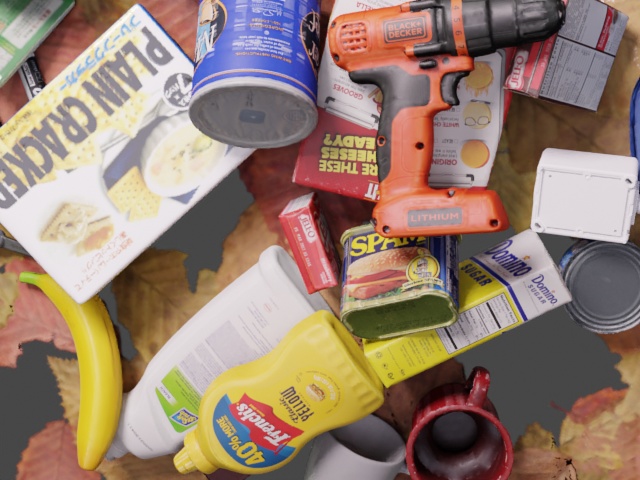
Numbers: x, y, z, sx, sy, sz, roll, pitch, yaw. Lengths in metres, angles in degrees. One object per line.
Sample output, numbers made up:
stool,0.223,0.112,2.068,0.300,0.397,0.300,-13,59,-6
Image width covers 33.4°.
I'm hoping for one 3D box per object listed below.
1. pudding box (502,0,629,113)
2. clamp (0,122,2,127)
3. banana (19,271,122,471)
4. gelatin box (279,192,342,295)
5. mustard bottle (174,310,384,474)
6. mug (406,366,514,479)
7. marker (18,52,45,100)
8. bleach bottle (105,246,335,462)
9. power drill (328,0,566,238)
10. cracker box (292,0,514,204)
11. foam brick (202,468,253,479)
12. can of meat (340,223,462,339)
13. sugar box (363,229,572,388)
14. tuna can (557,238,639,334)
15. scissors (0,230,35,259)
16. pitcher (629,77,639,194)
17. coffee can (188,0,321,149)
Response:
pudding box,0.203,-0.156,0.875,0.039,0.113,0.090,27,105,38
clamp,-0.331,-0.124,0.962,0.120,0.039,0.171,-33,103,5
banana,-0.214,0.108,0.975,0.070,0.037,0.198,-27,74,20
gelatin box,-0.006,0.001,0.931,0.030,0.089,0.073,-19,98,7
mustard bottle,-0.046,0.148,0.922,0.192,0.058,0.096,-33,106,12
mug,0.126,0.168,0.956,0.093,0.081,0.117,15,102,2
marker,-0.251,-0.120,0.965,0.020,0.020,0.121,-17,99,7
bleach bottle,-0.109,0.117,0.977,0.251,0.068,0.102,-36,96,12
power drill,0.103,-0.097,0.830,0.185,0.057,0.187,-4,91,18
cracker box,0.080,-0.137,0.909,0.164,0.072,0.214,14,102,3
foam brick,-0.074,0.188,0.991,0.078,0.053,0.051,-36,96,10
can of meat,0.067,0.031,0.891,0.102,0.084,0.057,-14,140,23
sugar box,0.122,0.057,0.928,0.176,0.093,0.048,-30,108,9
tuna can,0.253,0.038,0.945,0.086,0.033,0.086,1,101,5
scissors,-0.308,-0.018,0.975,0.202,0.016,0.096,9,129,4
pitcher,0.341,-0.122,0.868,0.149,0.145,0.243,-10,96,-6
coffee can,-0.050,-0.159,0.868,0.103,0.103,0.140,0,67,5
